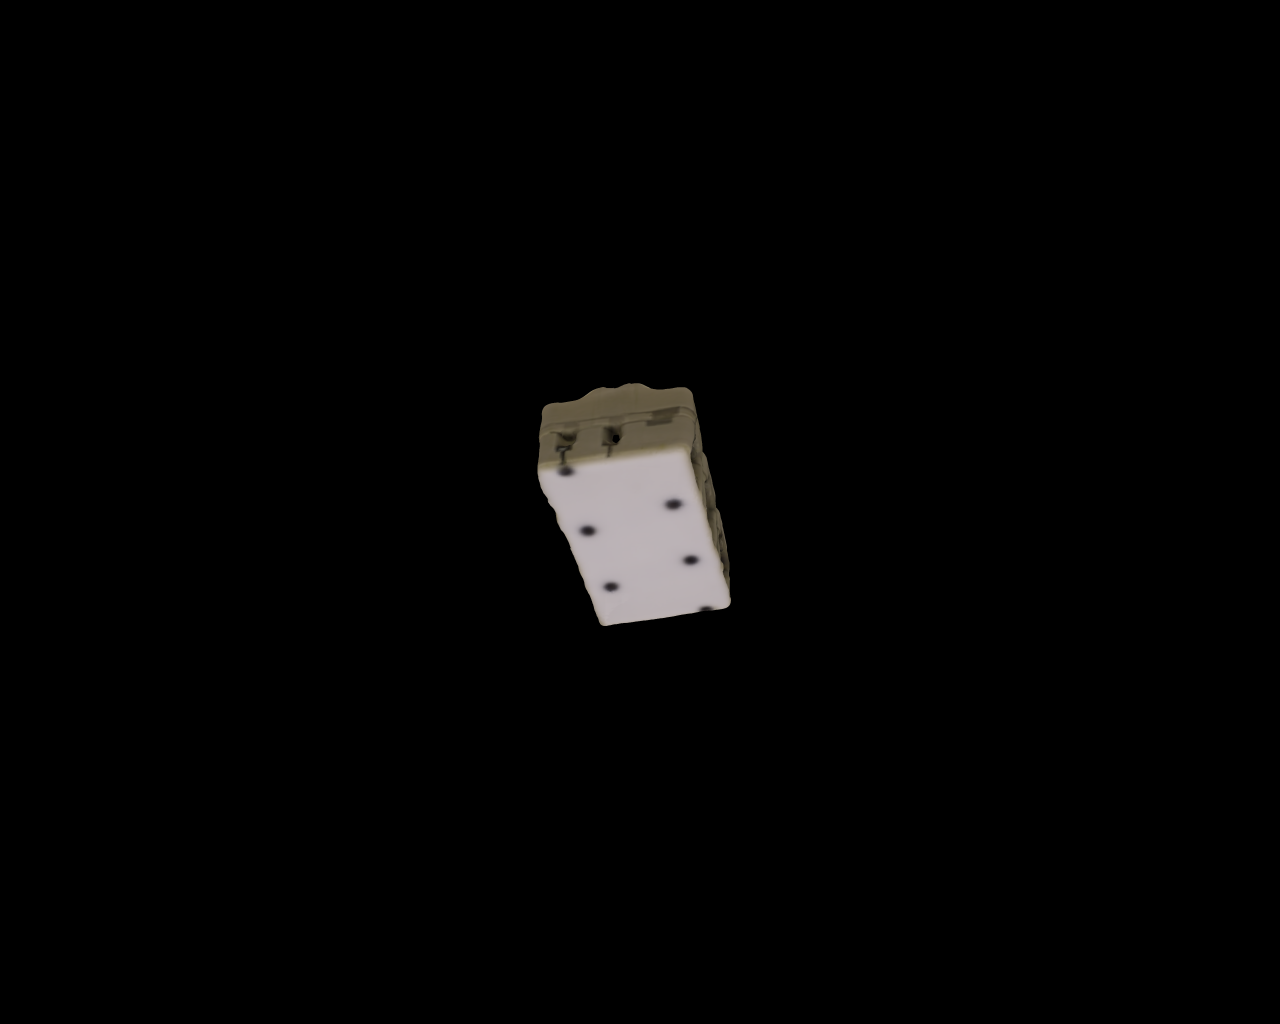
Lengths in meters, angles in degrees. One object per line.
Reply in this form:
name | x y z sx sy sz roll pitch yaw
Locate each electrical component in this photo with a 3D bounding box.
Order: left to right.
electrical component | 0.001 -0.003 0.650 0.089 0.062 0.150 -8 -43 9
